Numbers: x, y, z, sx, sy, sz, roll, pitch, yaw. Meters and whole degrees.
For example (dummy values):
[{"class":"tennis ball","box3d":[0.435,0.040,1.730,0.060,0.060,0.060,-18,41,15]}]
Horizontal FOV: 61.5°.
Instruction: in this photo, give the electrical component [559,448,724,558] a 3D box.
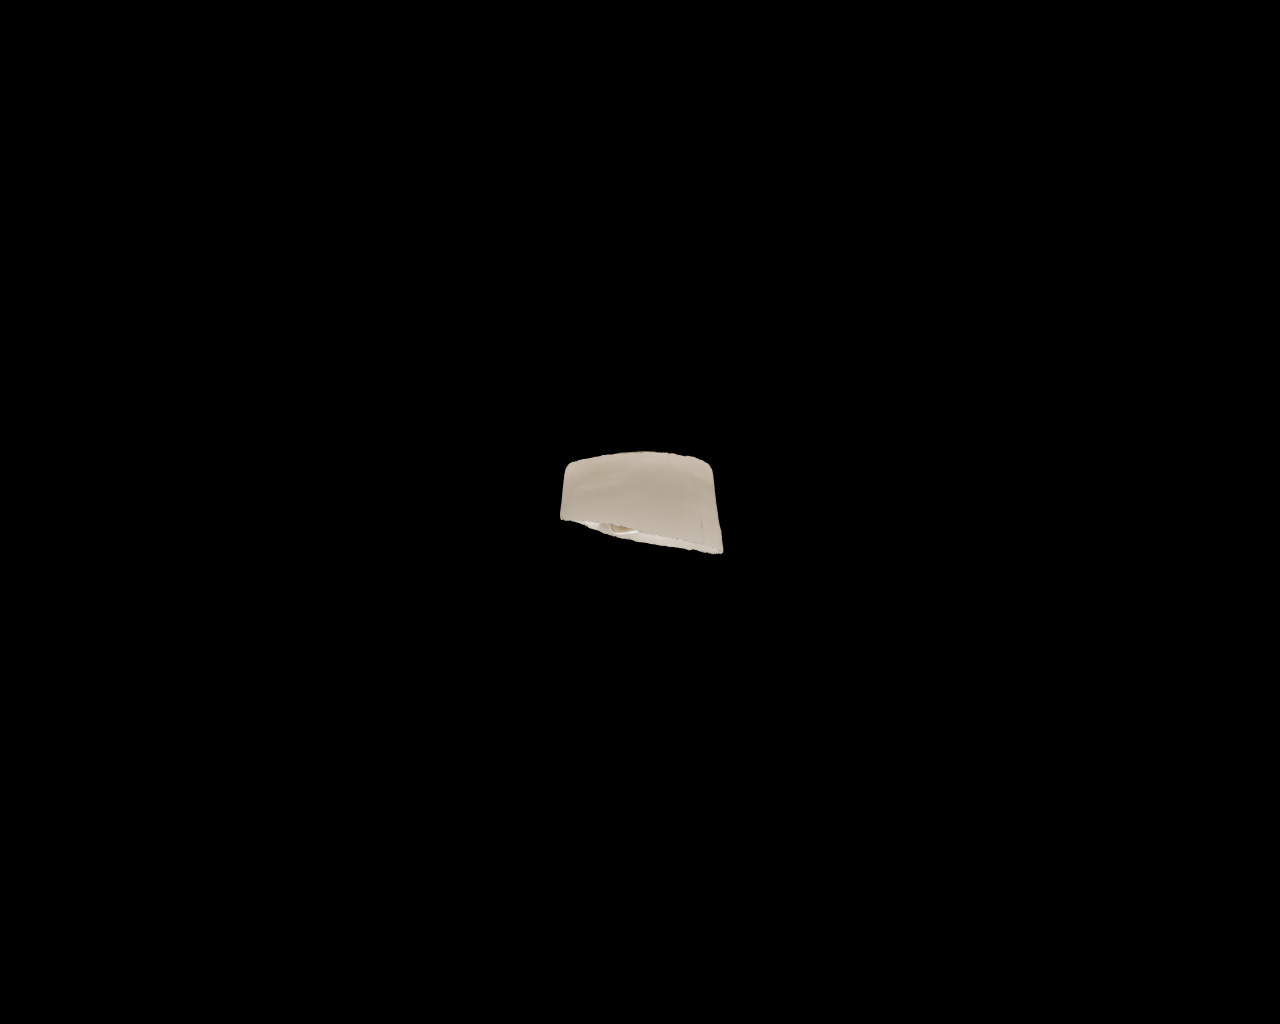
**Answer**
[{"class":"electrical component","box3d":[0.001,-0.003,0.650,0.099,0.064,0.099,0,-11,0]}]
